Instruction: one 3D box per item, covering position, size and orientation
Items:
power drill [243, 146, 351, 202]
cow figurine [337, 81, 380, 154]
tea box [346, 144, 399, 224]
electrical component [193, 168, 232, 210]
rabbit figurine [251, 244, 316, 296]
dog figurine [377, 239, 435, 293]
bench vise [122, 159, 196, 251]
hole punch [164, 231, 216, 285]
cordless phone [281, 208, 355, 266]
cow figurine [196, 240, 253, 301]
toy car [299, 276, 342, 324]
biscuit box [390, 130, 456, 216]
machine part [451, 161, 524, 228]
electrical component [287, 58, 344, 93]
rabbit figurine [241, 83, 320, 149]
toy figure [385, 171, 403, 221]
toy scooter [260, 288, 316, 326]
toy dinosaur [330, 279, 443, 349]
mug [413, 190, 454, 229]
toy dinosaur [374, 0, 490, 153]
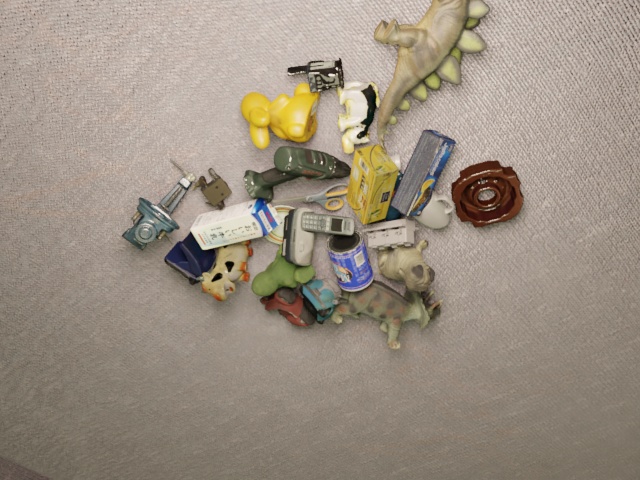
[{"bbox_3d":[-0.062,-0.153,1.284,0.207,0.086,0.232,-12,170,32],"label":"power drill"},{"bbox_3d":[0.088,-0.276,1.220,0.098,0.068,0.167,-5,129,-1],"label":"cow figurine"},{"bbox_3d":[0.122,-0.131,1.283,0.068,0.098,0.169,-18,146,-19],"label":"tea box"},{"bbox_3d":[-0.274,-0.127,1.373,0.078,0.045,0.102,-43,122,-1],"label":"electrical component"},{"bbox_3d":[-0.116,0.087,1.470,0.170,0.159,0.121,-31,91,-8],"label":"rabbit figurine"},{"bbox_3d":[0.218,0.086,1.422,0.121,0.191,0.172,19,129,-12],"label":"dog figurine"},{"bbox_3d":[-0.397,-0.075,1.358,0.129,0.224,0.240,39,89,-6],"label":"bench vise"},{"bbox_3d":[-0.339,0.038,1.456,0.115,0.142,0.092,38,118,-11],"label":"hole punch"},{"bbox_3d":[-0.003,-0.003,1.383,0.184,0.089,0.146,5,86,-16],"label":"cordless phone"},{"bbox_3d":[-0.252,0.077,1.436,0.127,0.195,0.085,-2,138,6],"label":"cow figurine"},{"bbox_3d":[0.012,0.161,1.495,0.103,0.109,0.161,-36,156,-14],"label":"toy car"},{"bbox_3d":[0.241,-0.156,1.266,0.059,0.063,0.202,-2,123,-46],"label":"biscuit box"},{"bbox_3d":[0.414,-0.114,1.337,0.179,0.056,0.179,2,129,3],"label":"machine part"},{"bbox_3d":[-0.008,-0.352,1.156,0.119,0.075,0.047,-8,127,4],"label":"electrical component"},{"bbox_3d":[-0.101,-0.271,1.195,0.173,0.162,0.121,20,142,9],"label":"rabbit figurine"},{"bbox_3d":[0.181,-0.113,1.339,0.058,0.064,0.154,16,139,19],"label":"toy figure"},{"bbox_3d":[-0.101,0.200,1.603,0.135,0.075,0.183,-8,141,33],"label":"toy scooter"},{"bbox_3d":[0.161,0.177,1.552,0.405,0.131,0.192,21,111,-2],"label":"toy dinosaur"},{"bbox_3d":[0.289,-0.079,1.355,0.110,0.081,0.107,-21,138,37],"label":"mug"},{"bbox_3d":[0.214,-0.391,1.087,0.198,0.105,0.471,26,122,-18],"label":"toy dinosaur"}]
